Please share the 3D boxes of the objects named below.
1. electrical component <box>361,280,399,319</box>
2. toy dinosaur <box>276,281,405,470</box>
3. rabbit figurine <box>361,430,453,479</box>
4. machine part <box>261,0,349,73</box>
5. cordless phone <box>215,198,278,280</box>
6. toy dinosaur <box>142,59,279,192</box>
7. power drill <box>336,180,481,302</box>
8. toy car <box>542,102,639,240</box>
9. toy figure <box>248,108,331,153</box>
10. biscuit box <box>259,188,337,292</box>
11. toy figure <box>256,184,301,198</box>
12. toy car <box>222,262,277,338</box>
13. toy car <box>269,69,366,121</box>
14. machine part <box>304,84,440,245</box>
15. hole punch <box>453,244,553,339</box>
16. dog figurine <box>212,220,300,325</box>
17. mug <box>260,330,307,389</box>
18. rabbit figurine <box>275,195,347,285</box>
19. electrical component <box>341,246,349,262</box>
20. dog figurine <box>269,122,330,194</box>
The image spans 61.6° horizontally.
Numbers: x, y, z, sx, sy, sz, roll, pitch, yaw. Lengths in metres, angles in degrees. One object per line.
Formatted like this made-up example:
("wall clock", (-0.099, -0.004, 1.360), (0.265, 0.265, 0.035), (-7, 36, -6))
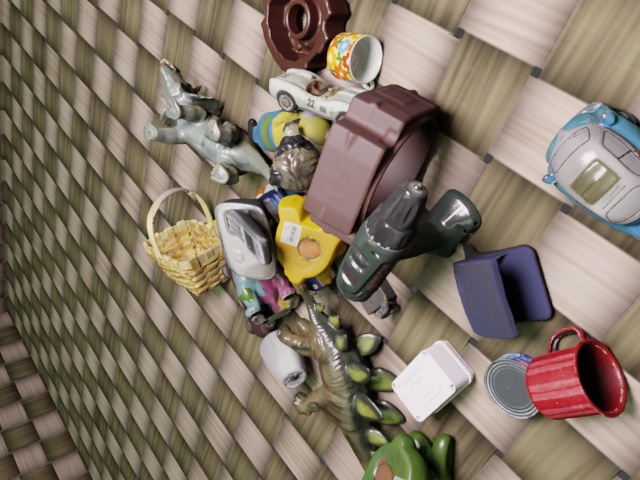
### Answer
("electrical component", (0.089, 0.088, 0.916), (0.078, 0.045, 0.102), (-40, 71, 44))
("toy dinosaur", (0.048, 0.278, 0.974), (0.199, 0.105, 0.470), (-11, 103, 44))
("rabbit figurine", (0.156, 0.388, 0.866), (0.121, 0.170, 0.159), (-12, 51, 46))
("machine part", (-0.027, -0.371, 0.906), (0.180, 0.056, 0.179), (18, 115, 44))
("cordless phone", (-0.103, 0.017, 0.878), (0.184, 0.089, 0.146), (-135, 32, -57))
("toy dinosaur", (-0.204, -0.203, 1.085), (0.405, 0.192, 0.131), (39, 117, 14))
("power drill", (0.129, -0.009, 0.729), (0.086, 0.207, 0.232), (49, 135, 17))
("toy car", (0.312, -0.071, 0.590), (0.162, 0.103, 0.109), (56, 136, 23))
("toy figure", (-0.054, -0.192, 0.969), (0.180, 0.082, 0.089), (2, 114, 42))
("biscuit box", (-0.054, 0.004, 0.994), (0.063, 0.059, 0.202), (-31, 96, 47))
("toy figure", (-0.092, -0.083, 1.059), (0.154, 0.057, 0.064), (-30, 38, 48))
("toy car", (-0.154, 0.118, 1.182), (0.089, 0.053, 0.202), (-32, 81, 58))
("toy car", (0.011, -0.225, 0.862), (0.202, 0.073, 0.056), (25, 135, 24))
("machine part", (0.078, -0.105, 0.752), (0.087, 0.201, 0.201), (34, 125, 17))
("hole punch", (0.233, 0.073, 0.728), (0.116, 0.092, 0.142), (-20, 90, 52))
("dog figurine", (-0.130, 0.044, 1.062), (0.191, 0.108, 0.219), (79, 165, -72))
("mug", (-0.065, 0.253, 1.087), (0.109, 0.081, 0.107), (62, 176, -36))
("rabbit figurine", (-0.002, -0.003, 0.900), (0.122, 0.173, 0.162), (8, 114, 7))
("electrical component", (0.083, 0.018, 0.882), (0.119, 0.075, 0.048), (-50, 64, 38))
("dog figurine", (0.005, -0.102, 0.818), (0.191, 0.172, 0.121), (-114, 32, -69))
